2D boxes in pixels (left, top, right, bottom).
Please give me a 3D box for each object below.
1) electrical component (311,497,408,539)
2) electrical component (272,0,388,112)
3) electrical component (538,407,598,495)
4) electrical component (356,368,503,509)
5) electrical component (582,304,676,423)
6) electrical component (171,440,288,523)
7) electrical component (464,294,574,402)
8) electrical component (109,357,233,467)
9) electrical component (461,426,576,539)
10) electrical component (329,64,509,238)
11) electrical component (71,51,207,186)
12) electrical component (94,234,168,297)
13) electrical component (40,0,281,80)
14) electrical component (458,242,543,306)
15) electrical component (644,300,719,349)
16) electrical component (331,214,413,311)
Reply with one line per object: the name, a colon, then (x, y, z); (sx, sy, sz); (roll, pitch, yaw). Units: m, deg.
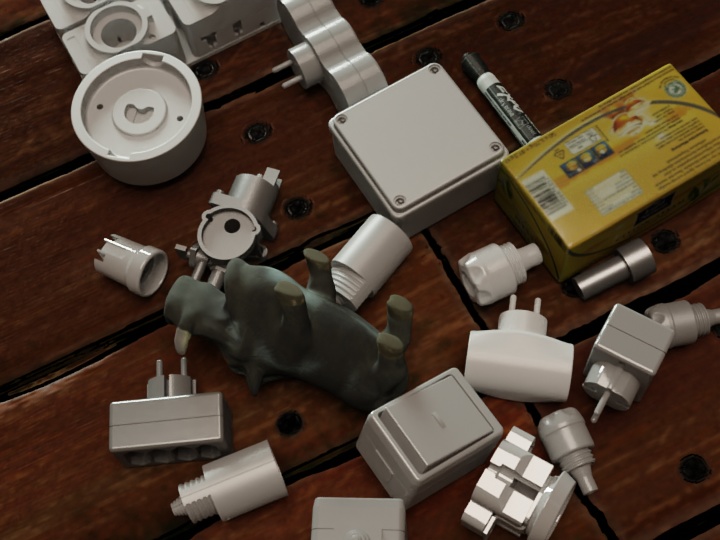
electrical component: (0.000, 0.186, 0.730); (0.062, 0.096, 0.061); (0, 61, 4)
electrical component: (-0.039, -0.180, 0.927); (0.074, 0.052, 0.138); (-28, 66, -9)
electrical component: (0.154, 0.133, 0.779); (0.035, 0.035, 0.061); (-20, 68, -6)
electrical component: (0.055, 0.116, 0.769); (0.096, 0.061, 0.061); (-25, 65, -27)
electrical component: (0.188, 0.077, 0.786); (0.047, 0.065, 0.076); (27, 70, 15)
electrical component: (-0.097, 0.158, 0.778); (0.081, 0.043, 0.043); (-21, 66, -6)
electrical component: (0.121, 0.056, 0.812); (0.077, 0.043, 0.079); (7, 66, 7)
electrical component: (-0.141, 0.102, 0.805); (0.083, 0.047, 0.075); (-6, 65, 1)
electrical component: (0.115, 0.158, 0.757); (0.057, 0.058, 0.078); (27, 70, 18)
electrical component: (0.047, -0.097, 0.881); (0.109, 0.056, 0.108); (-30, 67, -10)
electrical component: (-0.181, -0.122, 0.904); (0.108, 0.060, 0.108); (-1, 65, 3)
electrical component: (-0.184, -0.005, 0.863); (0.046, 0.040, 0.040); (22, 68, 20)
electrical component: (-0.177, -0.237, 0.958); (0.186, 0.060, 0.105); (-28, 67, -9)
electrical component: (0.112, -0.001, 0.840); (0.062, 0.043, 0.043); (-24, 66, -9)
electrical component: (0.249, 0.039, 0.817); (0.061, 0.035, 0.035); (-10, 65, -3)
electrical component: (0.000, 0.000, 0.846); (0.043, 0.043, 0.081); (35, 72, 18)
